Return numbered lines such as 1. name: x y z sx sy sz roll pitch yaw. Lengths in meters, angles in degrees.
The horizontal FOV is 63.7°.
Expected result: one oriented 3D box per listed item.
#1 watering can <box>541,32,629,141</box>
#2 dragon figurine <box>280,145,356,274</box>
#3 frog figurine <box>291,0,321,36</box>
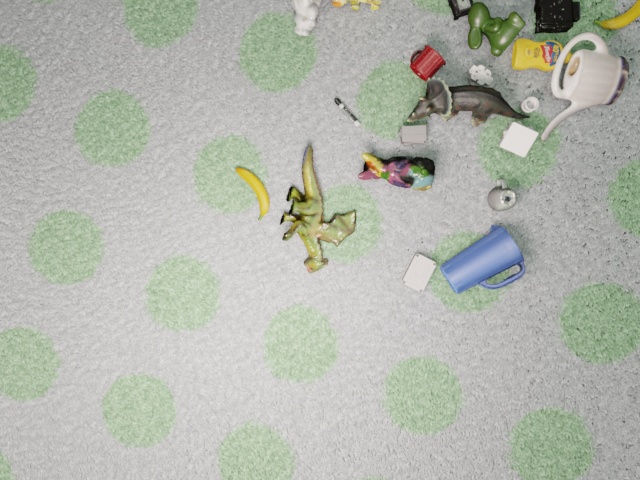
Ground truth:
1. watering can: 0.839 -0.475 1.639 0.224 0.105 0.342 8 109 -3
2. dragon figurine: 0.005 -0.086 1.716 0.242 0.123 0.409 17 93 -14
3. frog figurine: -0.051 -0.764 1.697 0.158 0.122 0.139 -53 54 12
